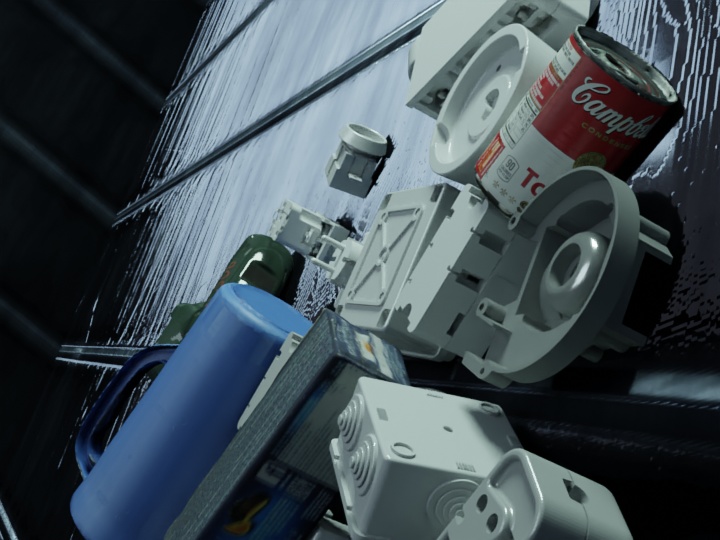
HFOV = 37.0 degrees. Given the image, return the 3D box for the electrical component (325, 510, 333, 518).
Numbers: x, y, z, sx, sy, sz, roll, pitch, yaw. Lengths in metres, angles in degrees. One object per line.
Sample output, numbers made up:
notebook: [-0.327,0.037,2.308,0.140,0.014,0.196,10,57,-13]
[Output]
electrical component: [-0.048,0.188,0.752,0.065,0.044,0.044,-60,18,-3]

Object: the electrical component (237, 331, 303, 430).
electrical component: [-0.047,0.104,0.836,0.089,0.056,0.050,-60,19,8]

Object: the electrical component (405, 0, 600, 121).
electrical component: [0.105,-0.178,0.790,0.150,0.062,0.089,-41,29,50]

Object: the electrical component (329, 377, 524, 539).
electrical component: [0.038,0.100,0.547,0.099,0.100,0.048,-112,38,-66]

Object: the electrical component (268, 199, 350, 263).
electrical component: [-0.051,-0.035,1.018,0.042,0.064,0.081,-64,18,4]

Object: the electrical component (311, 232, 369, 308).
electrical component: [0.000,0.000,0.813,0.065,0.077,0.047,-66,19,-6]

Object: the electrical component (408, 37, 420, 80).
electrical component: [0.063,-0.190,0.954,0.040,0.040,0.078,-50,23,35]

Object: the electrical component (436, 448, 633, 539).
electrical component: [0.072,0.133,0.470,0.095,0.059,0.053,-56,20,21]

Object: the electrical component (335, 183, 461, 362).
electrical component: [0.039,0.002,0.738,0.108,0.056,0.109,-67,19,-8]

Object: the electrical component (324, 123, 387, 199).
electrical component: [-0.004,-0.105,1.015,0.066,0.048,0.055,-106,38,-63]

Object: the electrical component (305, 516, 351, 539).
electrical component: [-0.030,0.189,0.687,0.065,0.047,0.077,-64,18,-1]

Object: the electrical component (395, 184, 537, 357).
electrical component: [0.071,0.004,0.649,0.089,0.056,0.050,-60,19,12]

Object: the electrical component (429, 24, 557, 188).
electrical component: [0.100,-0.097,0.698,0.108,0.060,0.108,-52,22,31]

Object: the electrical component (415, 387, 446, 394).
electrical component: [0.037,0.100,0.644,0.040,0.040,0.046,-44,33,45]
